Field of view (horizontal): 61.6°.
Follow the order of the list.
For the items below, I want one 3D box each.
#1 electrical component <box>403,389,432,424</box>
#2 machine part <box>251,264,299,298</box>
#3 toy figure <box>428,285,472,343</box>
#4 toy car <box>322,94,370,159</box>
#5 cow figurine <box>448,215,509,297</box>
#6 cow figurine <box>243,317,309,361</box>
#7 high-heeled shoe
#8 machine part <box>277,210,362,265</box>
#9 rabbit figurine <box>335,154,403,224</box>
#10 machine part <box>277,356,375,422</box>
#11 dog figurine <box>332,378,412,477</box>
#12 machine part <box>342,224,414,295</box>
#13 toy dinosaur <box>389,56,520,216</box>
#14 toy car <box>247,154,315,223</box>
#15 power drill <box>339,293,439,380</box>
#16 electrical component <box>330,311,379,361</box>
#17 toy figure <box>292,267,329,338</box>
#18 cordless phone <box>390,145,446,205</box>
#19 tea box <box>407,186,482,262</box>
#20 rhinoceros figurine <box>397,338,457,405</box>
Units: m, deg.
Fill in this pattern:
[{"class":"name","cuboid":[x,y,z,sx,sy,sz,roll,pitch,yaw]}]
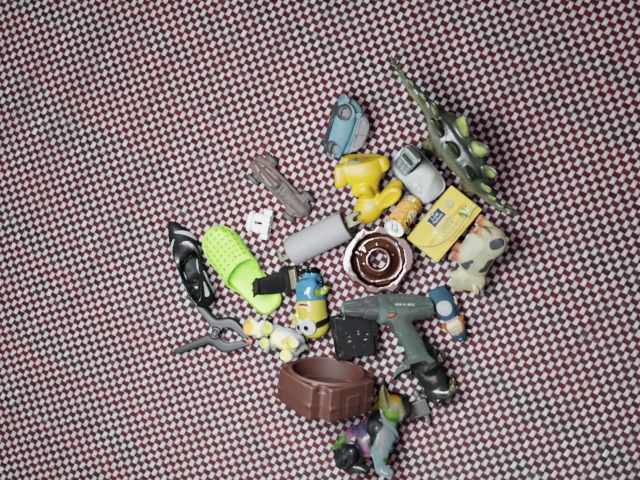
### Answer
[{"class":"electrical component","cuboid":[0.246,0.429,1.367,0.063,0.021,0.094,-24,89,7]},{"class":"machine part","cuboid":[-0.112,0.109,1.370,0.139,0.039,0.084,-13,96,-32]},{"class":"toy figure","cuboid":[0.322,0.189,1.339,0.064,0.058,0.154,-28,89,45]},{"class":"toy car","cuboid":[0.072,-0.275,1.339,0.103,0.109,0.161,12,102,-11]},{"class":"cow figurine","cuboid":[0.378,0.050,1.294,0.127,0.085,0.194,35,125,5]},{"class":"cow figurine","cuboid":[-0.112,0.243,1.382,0.168,0.098,0.068,25,99,25]},{"class":"high-heeled shoe","cuboid":[-0.343,0.061,1.371,0.086,0.145,0.248,-34,89,6]},{"class":"machine part","cuboid":[-0.003,-0.004,1.347,0.243,0.079,0.079,-27,88,18]},{"class":"rabbit figurine","cuboid":[0.124,-0.125,1.337,0.162,0.122,0.173,-2,110,10]},{"class":"machine part","cuboid":[0.015,0.348,1.287,0.201,0.202,0.087,0,97,-38]},{"class":"dog figurine","cuboid":[0.130,0.460,1.344,0.192,0.108,0.219,3,87,9]},{"class":"machine part","cuboid":[0.147,0.049,1.357,0.179,0.056,0.179,0,91,8]},{"class":"toy dinosaur","cuboid":[0.311,-0.233,1.261,0.105,0.198,0.471,-42,88,3]},{"class":"toy car","cuboid":[-0.103,-0.136,1.387,0.089,0.053,0.202,-44,87,9]},{"class":"power drill","cuboid":[0.178,0.223,1.281,0.232,0.086,0.207,-7,53,-17]},{"class":"electrical component","cuboid":[0.086,0.229,1.352,0.115,0.058,0.134,-7,92,-13]},{"class":"toy figure","cuboid":[-0.018,0.159,1.366,0.089,0.082,0.180,2,83,-23]},{"class":"cordless phone","cuboid":[0.242,-0.165,1.277,0.089,0.184,0.146,-39,86,1]},{"class":"tea box","cuboid":[0.305,-0.039,1.329,0.098,0.068,0.169,38,96,4]},{"class":"rhinoceros figurine","cuboid":[0.264,0.317,1.343,0.112,0.073,0.190,-31,89,17]}]
